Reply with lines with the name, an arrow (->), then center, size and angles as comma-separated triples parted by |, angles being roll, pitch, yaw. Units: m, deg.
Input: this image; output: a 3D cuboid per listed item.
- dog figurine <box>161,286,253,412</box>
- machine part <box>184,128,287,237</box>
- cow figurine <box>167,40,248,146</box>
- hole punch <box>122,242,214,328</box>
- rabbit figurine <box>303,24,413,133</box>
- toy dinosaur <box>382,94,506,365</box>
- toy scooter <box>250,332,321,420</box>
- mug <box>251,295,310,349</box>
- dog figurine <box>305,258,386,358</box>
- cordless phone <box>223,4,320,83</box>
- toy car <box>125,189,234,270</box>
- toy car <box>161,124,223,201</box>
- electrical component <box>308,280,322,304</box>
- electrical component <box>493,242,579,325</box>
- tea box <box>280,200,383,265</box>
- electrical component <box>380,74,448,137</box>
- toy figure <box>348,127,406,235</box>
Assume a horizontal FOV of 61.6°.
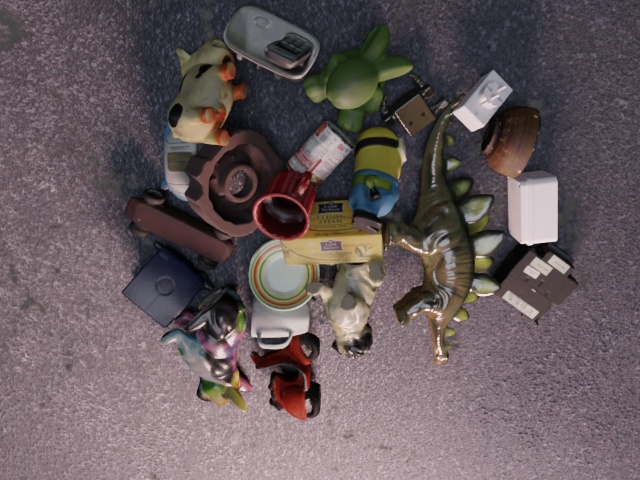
dog figurine -> -0.181, 0.219, 1.023 | 0.191, 0.108, 0.219 | -32, 107, 11
machine part -> -0.140, -0.097, 0.893 | 0.056, 0.179, 0.179 | 22, 115, 44
cow figurine -> -0.185, -0.238, 0.851 | 0.127, 0.195, 0.085 | 1, 151, 21
hole punch -> -0.287, 0.086, 0.998 | 0.142, 0.092, 0.116 | 41, 103, -5
rabbit figurine -> 0.062, -0.239, 0.821 | 0.159, 0.170, 0.121 | -36, 102, 15
toy dinosaur -> 0.207, -0.003, 0.924 | 0.199, 0.105, 0.470 | -8, 102, -1
toy scooter -> -0.066, 0.263, 1.041 | 0.135, 0.075, 0.183 | -1, 104, 5
mug -> -0.072, 0.148, 0.991 | 0.107, 0.110, 0.080 | 1, 134, -3
dog figurine -> 0.071, 0.110, 0.987 | 0.172, 0.121, 0.190 | -44, 141, -18
cordless phone -> -0.083, -0.292, 0.810 | 0.146, 0.184, 0.088 | 27, 112, -4
toy car -> -0.252, -0.022, 0.978 | 0.202, 0.053, 0.089 | 26, 118, -8
toy car -> -0.219, -0.134, 0.914 | 0.109, 0.103, 0.161 | 1, 109, 3
electrical component -> -0.037, 0.077, 1.007 | 0.094, 0.021, 0.063 | 35, 107, -7
electrical component -> 0.381, 0.068, 0.951 | 0.115, 0.058, 0.134 | 36, 107, -9
tea box -> 0.021, -0.014, 0.926 | 0.170, 0.098, 0.068 | -5, 134, 5
electrical component -> 0.150, -0.221, 0.889 | 0.102, 0.045, 0.078 | -41, 128, 18
toy figure -> 0.089, -0.102, 0.870 | 0.089, 0.082, 0.180 | 30, 64, -23
